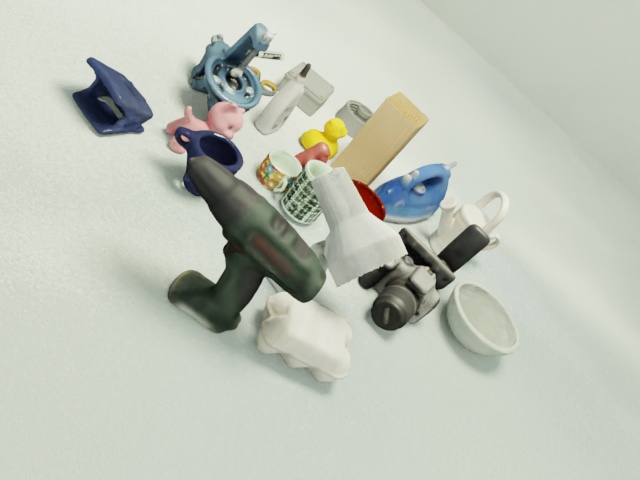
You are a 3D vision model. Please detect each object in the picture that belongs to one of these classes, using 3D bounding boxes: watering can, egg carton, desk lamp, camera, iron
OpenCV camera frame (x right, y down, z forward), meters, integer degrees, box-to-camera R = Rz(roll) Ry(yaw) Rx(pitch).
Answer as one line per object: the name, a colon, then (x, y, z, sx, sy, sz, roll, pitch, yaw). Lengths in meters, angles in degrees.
watering can: (0.336, -0.035, 1.269, 0.173, 0.193, 0.100, 10, 46, -37)
egg carton: (-0.020, 0.143, 0.847, 0.151, 0.069, 0.107, 29, 37, -18)
desk lamp: (0.008, 0.003, 0.897, 0.203, 0.213, 0.118, 52, 36, 14)
camera: (0.140, 0.090, 1.029, 0.143, 0.100, 0.137, 46, 35, 6)
iron: (0.211, -0.120, 1.285, 0.259, 0.141, 0.118, -16, 64, -51)

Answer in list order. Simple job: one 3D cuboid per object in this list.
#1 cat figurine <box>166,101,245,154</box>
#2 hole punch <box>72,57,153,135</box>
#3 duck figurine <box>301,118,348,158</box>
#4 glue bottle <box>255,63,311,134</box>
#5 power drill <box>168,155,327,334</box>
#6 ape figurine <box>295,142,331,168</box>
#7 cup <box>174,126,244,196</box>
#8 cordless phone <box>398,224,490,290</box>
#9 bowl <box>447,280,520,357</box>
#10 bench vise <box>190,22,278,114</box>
cat figurine: (-0.192, -0.208, 1.012, 0.128, 0.117, 0.067, 3, 50, -42)
hole punch: (-0.330, -0.237, 0.933, 0.108, 0.091, 0.101, 51, 36, 13)
duck figurine: (0.016, -0.234, 1.267, 0.105, 0.086, 0.077, 0, 53, -44)
glue bottle: (-0.066, -0.293, 1.175, 0.037, 0.173, 0.078, 45, 35, 5)
power drill: (-0.115, 0.024, 0.760, 0.230, 0.208, 0.076, 36, 35, -9)
ape figurine: (-0.012, -0.159, 1.155, 0.076, 0.092, 0.078, 37, 35, -7)
cup: (-0.197, -0.124, 0.938, 0.118, 0.094, 0.091, 32, 36, -14)
cordless phone: (0.235, 0.009, 1.134, 0.147, 0.184, 0.094, 44, 35, 3)
bowl: (0.307, 0.167, 1.132, 0.168, 0.074, 0.167, 26, 38, -22)
bench vise: (-0.172, -0.339, 1.081, 0.122, 0.219, 0.207, -11, 61, -49)
